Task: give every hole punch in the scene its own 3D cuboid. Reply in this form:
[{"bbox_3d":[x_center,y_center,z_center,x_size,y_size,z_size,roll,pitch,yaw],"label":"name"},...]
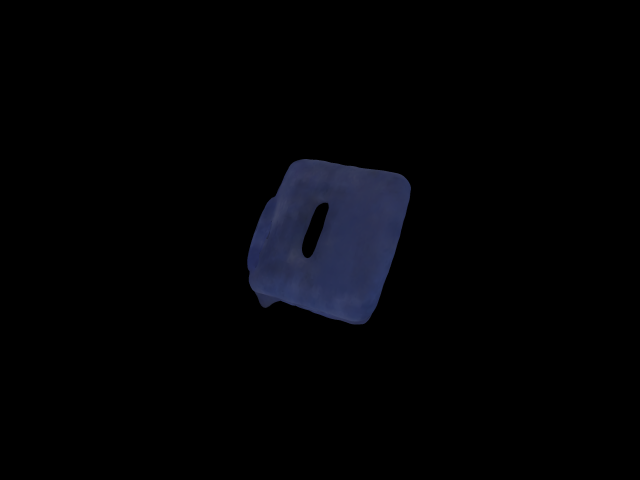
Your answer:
[{"bbox_3d":[0.004,0.001,0.400,0.101,0.091,0.109,18,79,4],"label":"hole punch"}]
